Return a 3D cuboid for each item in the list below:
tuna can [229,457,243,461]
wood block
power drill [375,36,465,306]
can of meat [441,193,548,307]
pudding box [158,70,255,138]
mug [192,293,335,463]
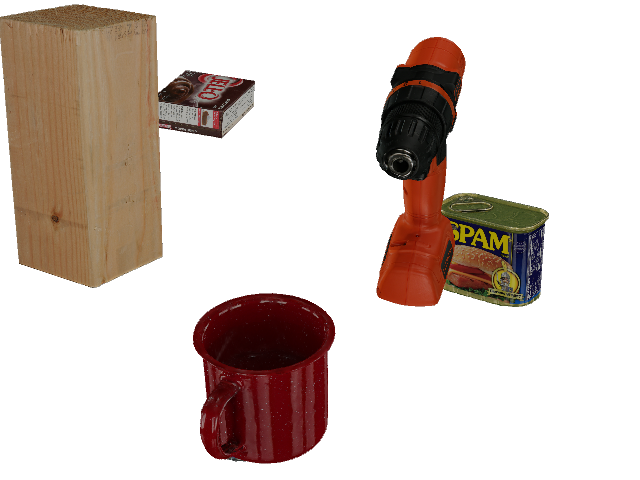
[{"bbox_3d":[-0.053,0.166,0.957,0.086,0.034,0.086,-8,11,1],"label":"tuna can"},{"bbox_3d":[-0.192,-0.080,0.869,0.091,0.206,0.090,15,25,29],"label":"wood block"},{"bbox_3d":[0.077,-0.044,0.830,0.057,0.188,0.184,10,35,12],"label":"power drill"},{"bbox_3d":[0.160,0.009,1.007,0.102,0.084,0.057,16,29,35],"label":"can of meat"},{"bbox_3d":[-0.136,-0.161,1.248,0.090,0.039,0.113,10,31,13],"label":"pudding box"},{"bbox_3d":[-0.041,0.099,0.705,0.093,0.081,0.117,13,33,23],"label":"mug"}]
